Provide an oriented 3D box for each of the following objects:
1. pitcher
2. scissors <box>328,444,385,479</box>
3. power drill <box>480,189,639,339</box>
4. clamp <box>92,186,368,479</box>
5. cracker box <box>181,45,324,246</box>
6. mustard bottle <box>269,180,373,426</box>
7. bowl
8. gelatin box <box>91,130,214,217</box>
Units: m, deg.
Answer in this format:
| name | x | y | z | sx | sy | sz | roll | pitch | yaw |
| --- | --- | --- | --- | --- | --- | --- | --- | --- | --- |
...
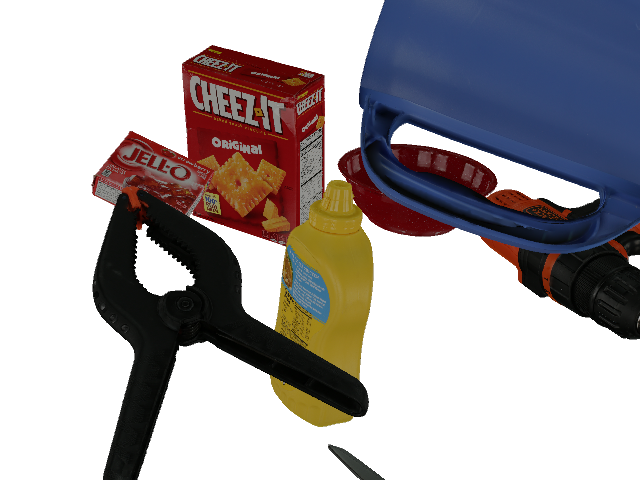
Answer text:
| name | x | y | z | sx | sy | sz | roll | pitch | yaw |
| --- | --- | --- | --- | --- | --- | --- | --- | --- | --- |
| pitcher | 0.145 | -0.076 | 0.544 | 0.243 | 0.149 | 0.144 | 24 | 37 | 8 |
| scissors | 0.085 | 0.152 | 0.530 | 0.096 | 0.016 | 0.202 | -2 | 23 | -23 |
| power drill | 0.227 | -0.001 | 0.739 | 0.187 | 0.057 | 0.185 | -12 | 29 | -20 |
| clamp | -0.073 | 0.051 | 0.665 | 0.164 | 0.210 | 0.036 | -11 | -33 | -18 |
| cracker box | -0.080 | -0.110 | 1.288 | 0.164 | 0.214 | 0.072 | 19 | 39 | 26 |
| mustard bottle | 0.003 | 0.044 | 0.842 | 0.058 | 0.192 | 0.096 | -6 | 28 | -26 |
| bowl | 0.096 | -0.047 | 1.087 | 0.162 | 0.055 | 0.162 | 4 | 24 | -2 |
| gelatin box | -0.152 | -0.054 | 0.971 | 0.089 | 0.030 | 0.073 | 26 | 43 | 1 |
